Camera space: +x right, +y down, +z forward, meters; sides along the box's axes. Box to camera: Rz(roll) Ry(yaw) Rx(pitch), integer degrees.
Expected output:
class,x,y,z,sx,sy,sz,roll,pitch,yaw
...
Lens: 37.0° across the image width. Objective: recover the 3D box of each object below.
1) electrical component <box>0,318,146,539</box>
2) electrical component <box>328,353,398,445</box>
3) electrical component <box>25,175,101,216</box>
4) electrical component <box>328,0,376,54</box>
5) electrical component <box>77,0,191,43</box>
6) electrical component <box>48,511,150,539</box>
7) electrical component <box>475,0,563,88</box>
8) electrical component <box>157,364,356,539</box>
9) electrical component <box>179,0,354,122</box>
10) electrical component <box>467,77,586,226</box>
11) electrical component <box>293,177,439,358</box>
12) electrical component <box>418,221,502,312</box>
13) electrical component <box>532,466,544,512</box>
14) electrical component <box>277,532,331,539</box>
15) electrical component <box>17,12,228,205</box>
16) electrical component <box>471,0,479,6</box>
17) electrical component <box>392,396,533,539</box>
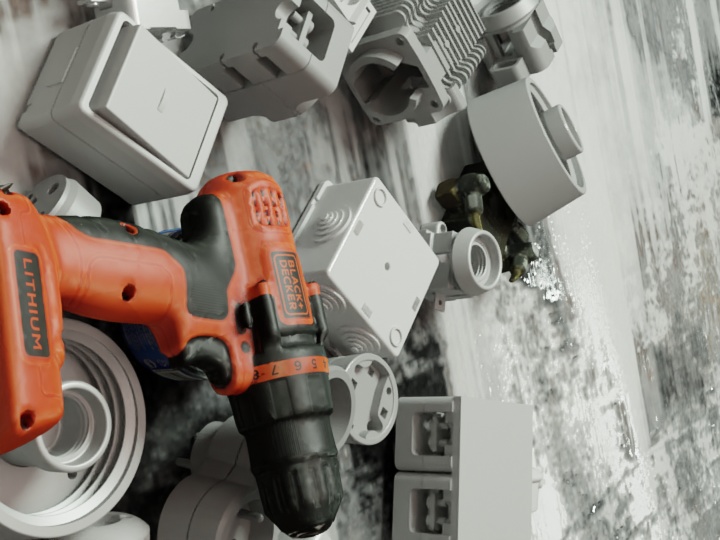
class,x,y,z,sx,sy,sz,roll,pitch,yaw
electrical component,-0.149,0.072,0.495,0.108,0.060,0.108,9,78,-49
electrical component,-0.012,0.080,0.665,0.055,0.047,0.055,9,78,-49
electrical component,-0.140,-0.014,0.529,0.055,0.045,0.045,48,52,-35
electrical component,-0.030,-0.175,0.665,0.081,0.064,0.042,51,50,-31
electrical component,-0.121,-0.154,0.573,0.081,0.042,0.063,-16,100,-48
electrical component,-0.126,0.152,0.525,0.048,0.048,0.062,-6,97,-50
electrical component,0.121,-0.189,0.849,0.057,0.058,0.078,58,46,-31
electrical component,-0.066,0.103,0.579,0.138,0.074,0.052,-55,138,-39
electrical component,-0.053,-0.121,0.610,0.056,0.089,0.050,37,58,-40
electrical component,0.134,-0.094,0.817,0.108,0.060,0.108,49,25,-33
electrical component,0.000,0.000,0.688,0.099,0.048,0.099,51,49,-33
electrical component,0.066,-0.004,0.761,0.048,0.055,0.066,22,69,-46
electrical component,0.111,0.175,0.799,0.048,0.048,0.062,7,86,-49
electrical component,-0.041,0.173,0.580,0.061,0.096,0.061,59,46,-27
electrical component,-0.113,-0.078,0.556,0.096,0.061,0.061,37,58,-40
electrical component,0.051,-0.212,0.766,0.096,0.061,0.061,59,46,-26
electrical component,0.068,0.164,0.735,0.089,0.062,0.150,14,75,-48
